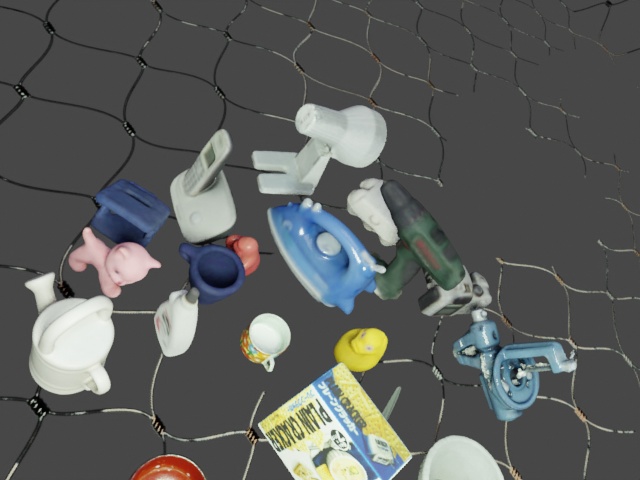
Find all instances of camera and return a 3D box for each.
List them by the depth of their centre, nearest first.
[{"bbox_3d":[0.275,0.079,1.190,0.143,0.100,0.136,2,59,-28],"label":"camera"}]

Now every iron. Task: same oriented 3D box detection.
[{"bbox_3d":[0.010,0.004,1.063,0.258,0.141,0.119,47,50,6],"label":"iron"}]

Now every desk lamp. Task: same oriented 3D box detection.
[{"bbox_3d":[-0.001,-0.183,1.131,0.204,0.213,0.118,-2,61,-30],"label":"desk lamp"}]

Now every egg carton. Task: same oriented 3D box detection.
[{"bbox_3d":[0.130,-0.060,1.220,0.150,0.069,0.107,43,49,1],"label":"egg carton"}]

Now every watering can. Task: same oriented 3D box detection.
[{"bbox_3d":[-0.332,0.123,0.758,0.173,0.193,0.101,36,49,-4],"label":"watering can"}]

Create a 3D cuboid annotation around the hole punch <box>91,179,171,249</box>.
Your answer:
[{"bbox_3d":[-0.312,-0.052,0.951,0.109,0.091,0.101,33,50,-6],"label":"hole punch"}]

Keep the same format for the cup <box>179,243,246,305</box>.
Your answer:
[{"bbox_3d":[-0.191,0.060,0.944,0.118,0.094,0.092,36,49,-4],"label":"cup"}]

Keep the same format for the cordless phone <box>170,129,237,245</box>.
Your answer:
[{"bbox_3d":[-0.185,-0.089,0.985,0.094,0.184,0.147,-9,65,-33],"label":"cordless phone"}]

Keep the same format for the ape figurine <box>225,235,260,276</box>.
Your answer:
[{"bbox_3d":[-0.135,0.023,1.001,0.076,0.092,0.078,20,52,-16],"label":"ape figurine"}]

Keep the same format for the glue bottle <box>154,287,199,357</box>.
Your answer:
[{"bbox_3d":[-0.207,0.110,0.851,0.037,0.173,0.078,-13,67,-34],"label":"glue bottle"}]

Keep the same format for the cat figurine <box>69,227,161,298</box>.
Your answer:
[{"bbox_3d":[-0.315,0.028,0.880,0.128,0.117,0.067,37,49,-3],"label":"cat figurine"}]

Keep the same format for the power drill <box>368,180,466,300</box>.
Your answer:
[{"bbox_3d":[0.157,0.020,1.091,0.229,0.208,0.076,45,49,3],"label":"power drill"}]

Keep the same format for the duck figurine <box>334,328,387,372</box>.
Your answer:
[{"bbox_3d":[0.085,0.186,1.024,0.105,0.086,0.077,-12,67,-34],"label":"duck figurine"}]

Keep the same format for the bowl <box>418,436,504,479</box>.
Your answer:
[{"bbox_3d":[0.225,0.420,0.958,0.168,0.074,0.167,15,54,-21],"label":"bowl"}]

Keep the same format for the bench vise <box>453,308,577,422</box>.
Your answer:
[{"bbox_3d":[0.352,0.219,1.064,0.207,0.219,0.122,49,50,7],"label":"bench vise"}]
